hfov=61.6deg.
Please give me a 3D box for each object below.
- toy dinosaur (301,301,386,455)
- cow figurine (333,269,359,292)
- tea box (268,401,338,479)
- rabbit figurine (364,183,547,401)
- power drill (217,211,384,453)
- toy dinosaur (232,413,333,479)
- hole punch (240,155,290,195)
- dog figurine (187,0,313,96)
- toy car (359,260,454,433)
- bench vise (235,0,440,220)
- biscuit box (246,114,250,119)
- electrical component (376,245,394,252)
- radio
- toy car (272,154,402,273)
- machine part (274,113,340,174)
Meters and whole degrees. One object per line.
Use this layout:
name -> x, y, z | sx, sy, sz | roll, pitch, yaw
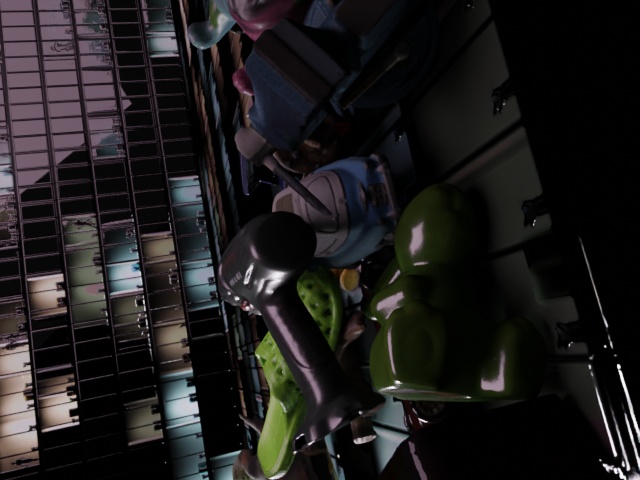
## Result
toy dinosaur -> 0.013, 0.197, 0.779 | 0.470, 0.105, 0.199 | 102, 161, -55
cow figurine -> 0.000, -0.004, 0.767 | 0.098, 0.068, 0.167 | 153, 104, -80
tea box -> -0.030, 0.363, 0.966 | 0.098, 0.068, 0.170 | 64, -175, -69
rabbit figurine -> 0.101, 0.043, 0.444 | 0.159, 0.121, 0.170 | 109, 167, -70
power drill -> -0.031, 0.086, 0.509 | 0.207, 0.086, 0.232 | 67, 156, 18
toy dinosaur -> -0.030, 0.368, 0.807 | 0.192, 0.131, 0.405 | -55, 46, 19
hole punch -> -0.113, -0.155, 1.036 | 0.116, 0.092, 0.142 | -117, 22, -56
dog figurine -> -0.029, -0.255, 0.531 | 0.108, 0.191, 0.219 | 51, 139, 2
toy car -> 0.087, 0.110, 0.562 | 0.089, 0.053, 0.202 | 76, 176, -58
bench vise -> 0.023, -0.146, 0.480 | 0.223, 0.129, 0.240 | -59, -5, 7
biscuit box -> -0.057, -0.205, 0.836 | 0.059, 0.063, 0.203 | 47, 170, -15
electrical component -> 0.058, -0.037, 0.600 | 0.078, 0.045, 0.102 | 151, 110, -70
radio -> 0.107, 0.207, 0.409 | 0.229, 0.131, 0.073 | 102, 153, -48
toy car -> 0.007, -0.023, 0.536 | 0.162, 0.103, 0.109 | -21, 79, 62
machine part -> -0.032, -0.126, 0.649 | 0.243, 0.079, 0.079 | -135, 40, -72
